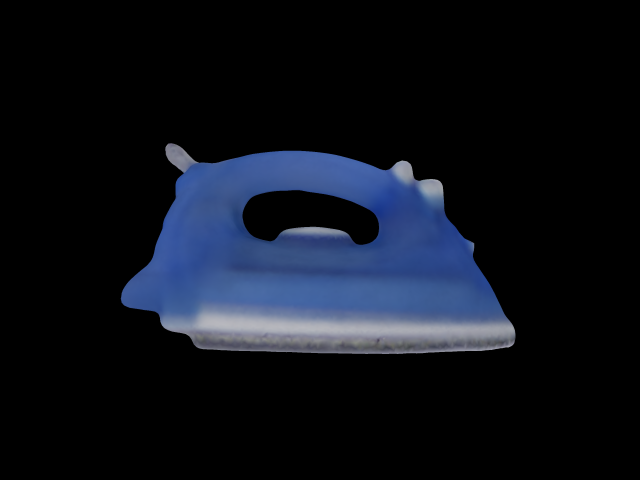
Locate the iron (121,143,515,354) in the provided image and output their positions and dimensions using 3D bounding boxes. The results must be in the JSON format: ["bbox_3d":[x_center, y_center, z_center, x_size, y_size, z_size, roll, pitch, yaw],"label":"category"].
[{"bbox_3d":[0.004,0.001,0.400,0.258,0.141,0.119,0,0,5],"label":"iron"}]
